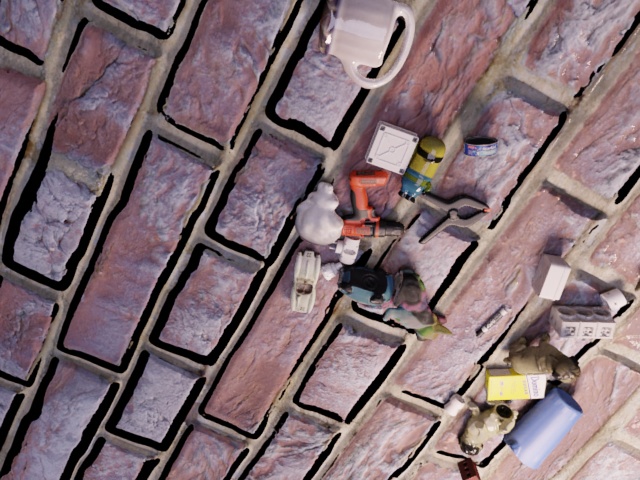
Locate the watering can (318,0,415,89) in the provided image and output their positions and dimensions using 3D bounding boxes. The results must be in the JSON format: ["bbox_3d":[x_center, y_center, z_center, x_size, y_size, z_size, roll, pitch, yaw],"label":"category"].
[{"bbox_3d":[0.121,-0.537,1.208,0.224,0.342,0.106,14,22,-3],"label":"watering can"}]

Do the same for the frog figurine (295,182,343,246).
[{"bbox_3d":[0.004,-0.070,1.389,0.139,0.156,0.124,33,33,24],"label":"frog figurine"}]

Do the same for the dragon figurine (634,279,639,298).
[{"bbox_3d":[1.090,0.156,1.456,0.410,0.240,0.123,-2,14,2],"label":"dragon figurine"}]
